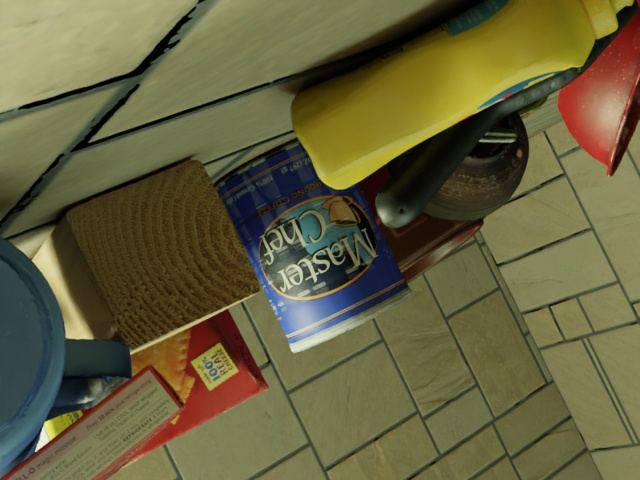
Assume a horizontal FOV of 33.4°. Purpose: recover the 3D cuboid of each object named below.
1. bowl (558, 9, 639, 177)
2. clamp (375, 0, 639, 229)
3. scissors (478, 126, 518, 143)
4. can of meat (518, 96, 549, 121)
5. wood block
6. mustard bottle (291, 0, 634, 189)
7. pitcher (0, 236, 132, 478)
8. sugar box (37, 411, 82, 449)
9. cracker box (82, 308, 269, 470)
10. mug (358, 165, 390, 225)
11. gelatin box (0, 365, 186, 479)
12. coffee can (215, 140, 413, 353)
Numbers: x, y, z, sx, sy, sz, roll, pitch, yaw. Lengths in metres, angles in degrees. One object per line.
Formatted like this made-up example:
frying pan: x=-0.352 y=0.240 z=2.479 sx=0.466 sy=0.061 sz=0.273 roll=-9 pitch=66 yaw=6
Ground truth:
bowl: x=0.216 y=-0.130 z=0.781 sx=0.162 sy=0.055 sz=0.162 roll=-56 pitch=160 yaw=-34
clamp: x=0.097 y=-0.098 z=0.660 sx=0.210 sy=0.036 sz=0.165 roll=-37 pitch=-155 yaw=-1
scissors: x=0.085 y=-0.085 z=0.725 sx=0.096 sy=0.016 sz=0.202 roll=-37 pitch=-157 yaw=-31
can of meat: x=0.137 y=-0.113 z=0.915 sx=0.102 sy=0.057 sz=0.084 roll=-26 pitch=176 yaw=-12
wood block: x=-0.127 y=0.028 z=0.703 sx=0.090 sy=0.090 sz=0.206 roll=-25 pitch=179 yaw=-26
mustard bottle: x=0.080 y=-0.095 z=0.569 sx=0.192 sy=0.058 sz=0.096 roll=-27 pitch=-173 yaw=12
pitcher: x=-0.182 y=0.070 z=0.531 sx=0.149 sy=0.145 sz=0.243 roll=-51 pitch=-174 yaw=-24
sugar box: x=-0.256 y=0.144 z=0.762 sx=0.176 sy=0.093 sz=0.048 roll=-4 pitch=-150 yaw=13
cracker box: x=-0.173 y=0.097 z=0.858 sx=0.213 sy=0.164 sz=0.072 roll=-26 pitch=177 yaw=-16
mug: x=0.028 y=-0.036 z=0.922 sx=0.117 sy=0.093 sz=0.081 roll=3 pitch=167 yaw=-10
gelatin box: x=-0.108 y=0.101 z=0.509 sx=0.089 sy=0.030 sz=0.073 roll=-39 pitch=177 yaw=-17
coffee can: x=-0.005 y=0.001 z=0.814 sx=0.103 sy=0.140 sz=0.103 roll=-26 pitch=178 yaw=-1
